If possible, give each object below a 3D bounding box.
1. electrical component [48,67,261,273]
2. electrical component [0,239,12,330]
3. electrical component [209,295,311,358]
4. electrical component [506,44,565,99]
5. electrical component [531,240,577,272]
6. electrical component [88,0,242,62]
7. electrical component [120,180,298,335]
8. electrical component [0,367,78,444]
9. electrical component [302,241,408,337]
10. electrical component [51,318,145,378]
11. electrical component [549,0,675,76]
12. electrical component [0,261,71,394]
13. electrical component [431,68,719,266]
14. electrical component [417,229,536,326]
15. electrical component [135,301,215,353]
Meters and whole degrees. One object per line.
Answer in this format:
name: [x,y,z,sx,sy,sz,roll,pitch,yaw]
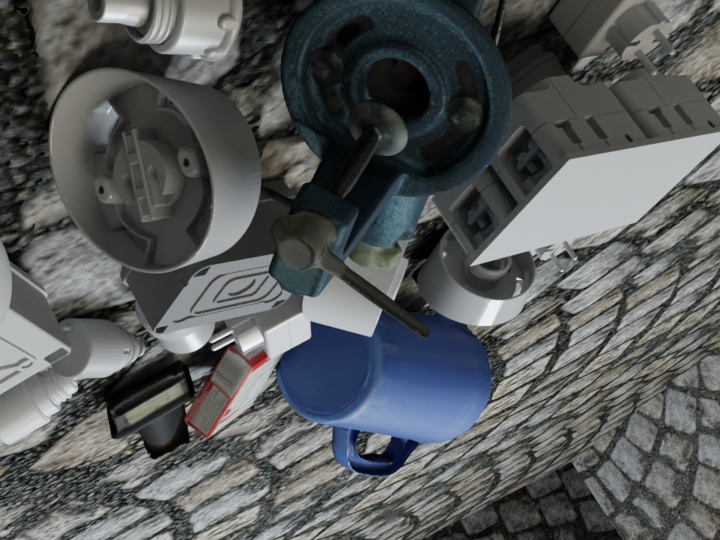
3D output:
electrical component: [-0.100,-0.048,0.529,0.099,0.099,0.064,-43,164,29]
electrical component: [-0.210,0.005,0.479,0.108,0.108,0.060,-28,166,-11]
electrical component: [-0.083,0.041,0.838,0.077,0.047,0.065,-28,160,-12]
electrical component: [0.126,-0.106,0.782,0.078,0.057,0.113,-36,160,11]
electrical component: [0.174,-0.034,1.001,0.047,0.075,0.083,-11,152,-45]
electrical component: [-0.085,-0.115,0.465,0.062,0.048,0.048,-7,150,-38]
electrical component: [-0.088,-0.011,0.691,0.113,0.057,0.078,-12,152,-44]
electrical component: [-0.226,0.088,0.747,0.078,0.040,0.040,-30,161,-6]
electrical component: [0.000,0.000,0.812,0.099,0.064,0.099,21,90,-89]
electrical component: [-0.177,0.054,0.737,0.040,0.040,0.078,-40,159,21]
electrical component: [0.174,-0.161,0.693,0.047,0.076,0.065,-17,156,-36]
electrical component: [-0.233,0.038,0.591,0.109,0.056,0.108,-31,161,-3]
electrical component: [0.147,-0.073,0.713,0.186,0.060,0.105,-14,154,-41]
electrical component: [0.106,0.005,0.969,0.099,0.099,0.064,-21,151,-29]
electrical component: [-0.128,0.030,0.746,0.045,0.045,0.055,-30,160,-5]
